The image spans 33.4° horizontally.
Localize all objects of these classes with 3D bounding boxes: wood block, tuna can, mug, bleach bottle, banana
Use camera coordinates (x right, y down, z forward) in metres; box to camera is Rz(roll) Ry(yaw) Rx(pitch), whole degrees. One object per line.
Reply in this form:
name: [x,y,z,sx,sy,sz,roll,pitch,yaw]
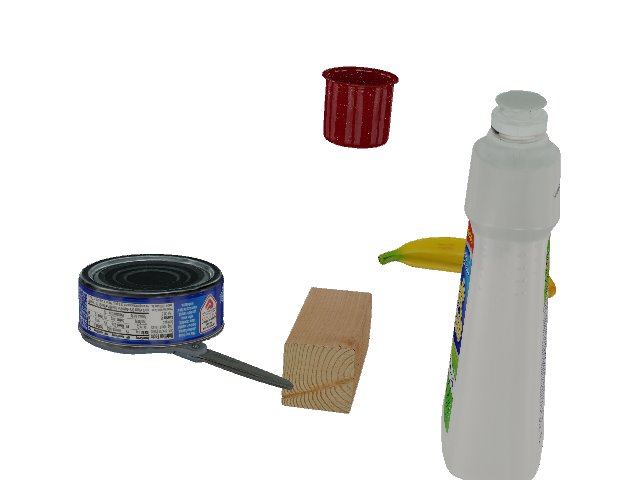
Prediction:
wood block: [0.012,0.141,1.424,0.091,0.090,0.206,6,18,7]
tuna can: [-0.099,0.034,0.627,0.086,0.034,0.086,2,14,-1]
mug: [0.052,-0.165,1.313,0.093,0.081,0.117,17,26,28]
bleach bottle: [0.114,0.026,0.658,0.068,0.251,0.102,4,30,8]
banana: [0.164,0.027,1.139,0.198,0.037,0.069,9,37,30]

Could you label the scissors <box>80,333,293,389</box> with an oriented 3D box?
scissors: [-0.116,0.089,0.968,0.202,0.016,0.096,10,28,5]
